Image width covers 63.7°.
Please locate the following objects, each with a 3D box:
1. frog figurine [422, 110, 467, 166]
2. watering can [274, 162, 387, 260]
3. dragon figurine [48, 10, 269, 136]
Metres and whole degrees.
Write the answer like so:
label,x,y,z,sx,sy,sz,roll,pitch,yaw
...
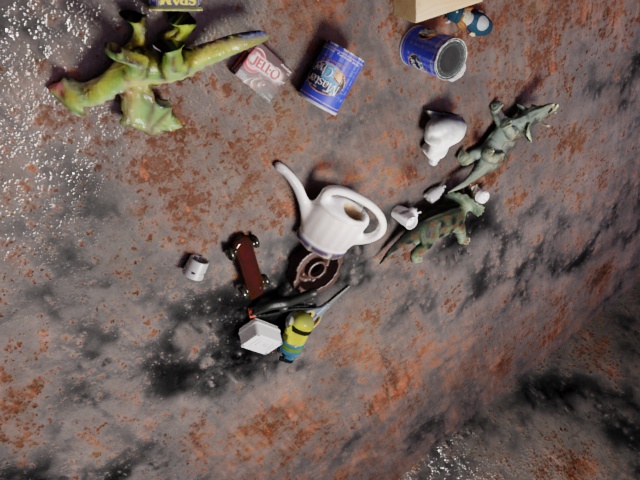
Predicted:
label,x,y,z,sx,sy,sz,roll,pitch,yaw
frog figurine,0.349,-0.287,1.480,0.138,0.123,0.157,-15,118,-51
watering can,0.004,-0.069,1.376,0.346,0.106,0.220,25,129,-11
dragon figurine,-0.308,-0.313,1.020,0.412,0.124,0.237,-8,145,-27
